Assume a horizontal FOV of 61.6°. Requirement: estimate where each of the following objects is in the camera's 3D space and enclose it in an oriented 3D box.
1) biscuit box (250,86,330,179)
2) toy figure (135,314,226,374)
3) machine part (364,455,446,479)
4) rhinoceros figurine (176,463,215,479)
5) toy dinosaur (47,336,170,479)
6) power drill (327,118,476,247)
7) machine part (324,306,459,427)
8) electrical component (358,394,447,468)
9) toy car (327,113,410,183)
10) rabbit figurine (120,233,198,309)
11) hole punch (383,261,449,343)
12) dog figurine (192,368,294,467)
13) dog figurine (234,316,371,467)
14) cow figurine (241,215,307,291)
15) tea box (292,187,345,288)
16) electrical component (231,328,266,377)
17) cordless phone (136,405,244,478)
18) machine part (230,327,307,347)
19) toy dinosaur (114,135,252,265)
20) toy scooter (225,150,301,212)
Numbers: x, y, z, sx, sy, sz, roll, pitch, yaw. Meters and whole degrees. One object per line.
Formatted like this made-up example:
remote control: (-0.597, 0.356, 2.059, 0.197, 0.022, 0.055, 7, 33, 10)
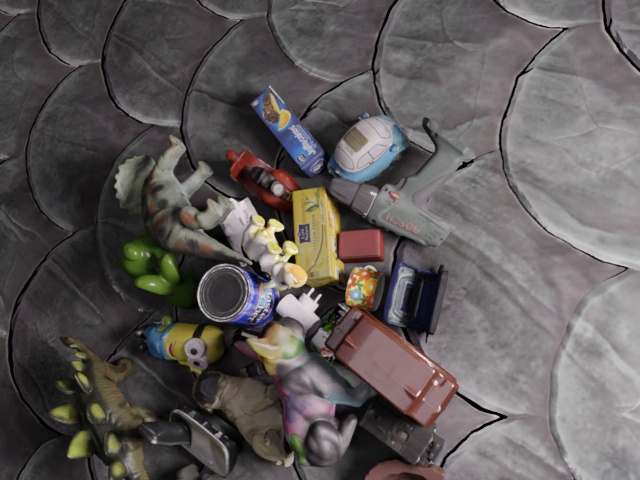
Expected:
biscuit box: (-0.059, -0.218, 1.090, 0.059, 0.062, 0.203, -40, 68, 6)
toy figure: (-0.271, 0.195, 1.049, 0.180, 0.082, 0.089, 6, 48, 26)
machine part: (0.145, 0.440, 0.866, 0.180, 0.056, 0.179, -4, 77, 16)
rhinoceros figurine: (-0.205, 0.496, 0.963, 0.112, 0.073, 0.190, -31, 71, 21)
toy dinosaur: (-0.379, 0.344, 0.986, 0.105, 0.198, 0.472, -48, 66, 6)
power drill: (0.154, -0.109, 0.945, 0.232, 0.086, 0.207, 34, 93, 2)
machine part: (0.118, 0.197, 0.855, 0.202, 0.200, 0.087, 38, 88, 23)
electrical component: (0.138, 0.305, 0.869, 0.134, 0.115, 0.058, 31, 91, 17)
toy car: (0.082, -0.176, 1.013, 0.161, 0.102, 0.109, -38, 68, 4)
rabbit figurine: (-0.303, 0.063, 1.069, 0.170, 0.159, 0.121, 42, 82, 7)
hole punch: (0.162, 0.099, 0.910, 0.092, 0.115, 0.142, 10, 82, 13)
dog figurine: (-0.137, 0.319, 0.970, 0.191, 0.121, 0.172, -9, 78, 27)
dog figurine: (-0.045, 0.232, 0.853, 0.219, 0.108, 0.191, 33, 68, -12)
cow figurine: (-0.088, 0.040, 0.951, 0.098, 0.068, 0.167, -57, 46, 26)
tea box: (-0.002, -0.003, 1.000, 0.068, 0.098, 0.169, -9, 73, 15)
electrical component: (-0.138, 0.219, 1.029, 0.063, 0.021, 0.094, -24, 75, 12)
cordless phone: (-0.227, 0.352, 0.941, 0.147, 0.184, 0.088, 29, 83, 23)
machine part: (-0.094, 0.195, 0.979, 0.139, 0.039, 0.084, 15, 124, 9)
toy dinosaur: (-0.278, -0.053, 1.029, 0.192, 0.131, 0.405, -42, 52, 13)
toy scooter: (-0.119, -0.124, 1.048, 0.184, 0.135, 0.075, 34, 88, 21)
